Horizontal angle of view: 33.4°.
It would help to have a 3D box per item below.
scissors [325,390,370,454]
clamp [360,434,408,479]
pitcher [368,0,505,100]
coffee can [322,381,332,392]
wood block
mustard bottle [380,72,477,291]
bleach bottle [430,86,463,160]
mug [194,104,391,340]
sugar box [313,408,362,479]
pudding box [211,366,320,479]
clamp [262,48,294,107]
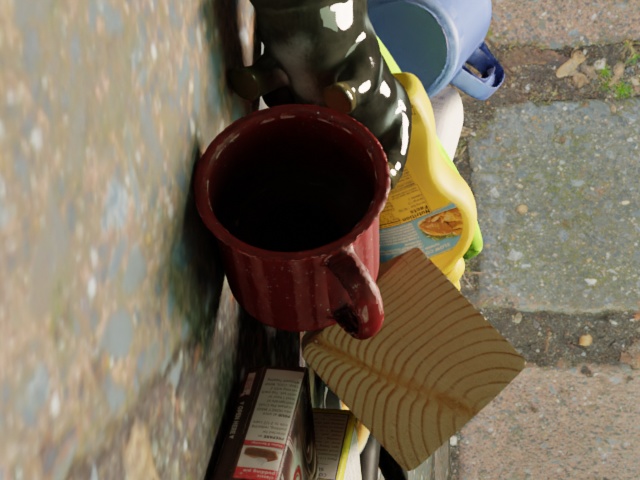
[{"bbox_3d":[0.052,0.129,0.965,0.201,0.016,0.096,-25,118,-62],"label":"scissors"},{"bbox_3d":[0.052,0.174,1.030,0.164,0.036,0.210,-12,100,-72],"label":"clamp"},{"bbox_3d":[0.106,-0.206,1.070,0.242,0.149,0.145,-59,147,-66],"label":"pitcher"},{"bbox_3d":[0.056,0.058,0.876,0.140,0.103,0.103,-73,161,-59],"label":"coffee can"},{"bbox_3d":[0.048,0.071,0.674,0.091,0.090,0.206,48,-3,1],"label":"wood block"},{"bbox_3d":[0.060,-0.027,0.774,0.058,0.096,0.191,-83,150,-49],"label":"mustard bottle"},{"bbox_3d":[0.076,-0.070,1.071,0.250,0.103,0.068,-65,151,-50],"label":"bleach bottle"},{"bbox_3d":[-0.005,0.001,0.528,0.117,0.093,0.081,50,-19,29],"label":"mug"},{"bbox_3d":[-0.007,0.200,0.686,0.176,0.048,0.093,-68,157,-57],"label":"sugar box"},{"bbox_3d":[-0.026,0.139,0.585,0.090,0.039,0.113,-75,162,-53],"label":"pudding box"},{"bbox_3d":[-0.012,-0.173,0.670,0.120,0.039,0.171,-56,149,-72],"label":"clamp"}]
